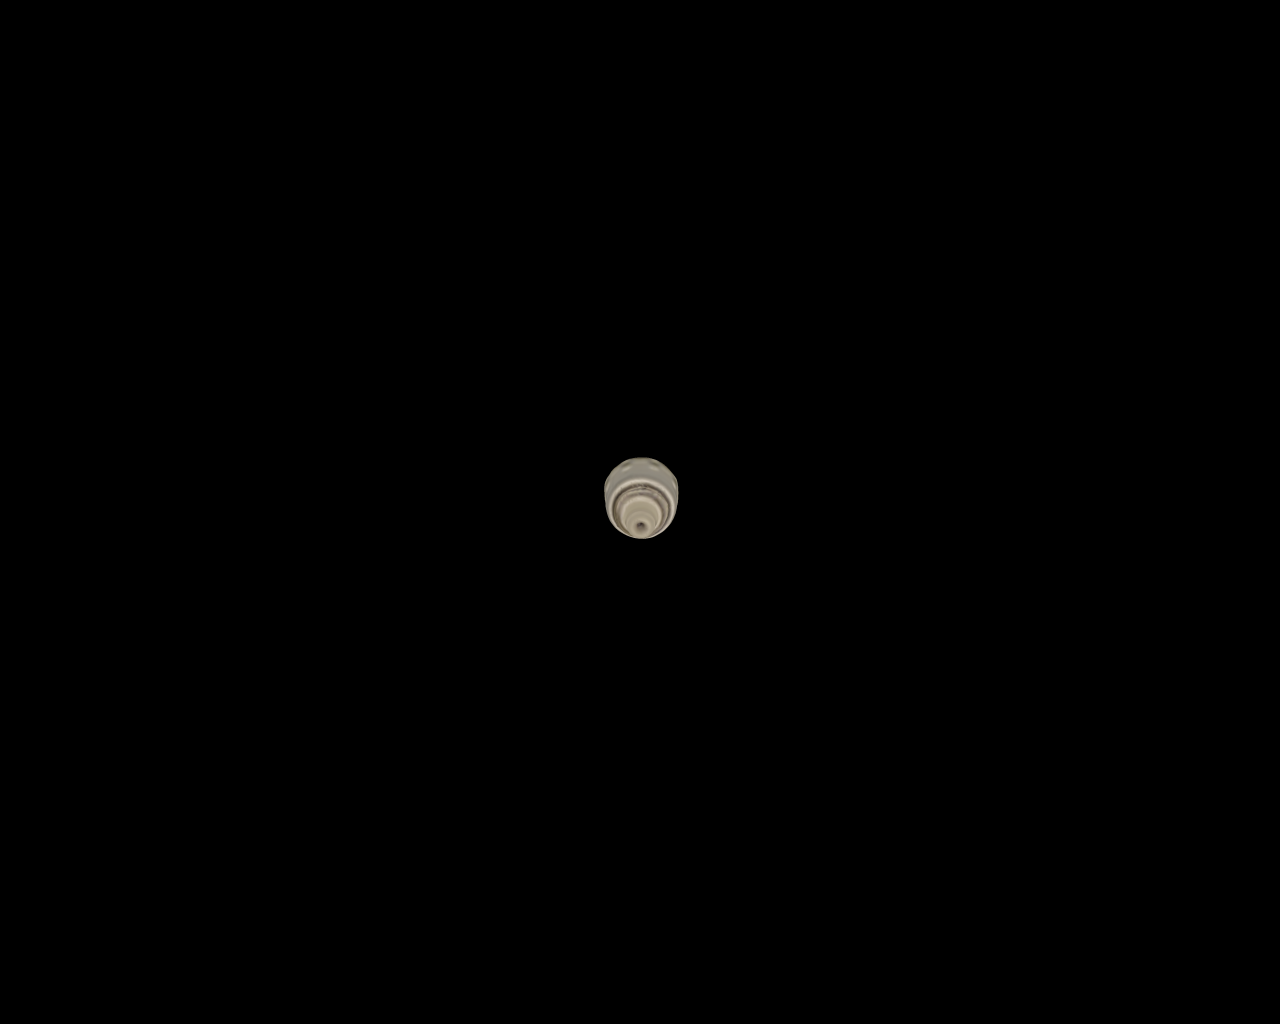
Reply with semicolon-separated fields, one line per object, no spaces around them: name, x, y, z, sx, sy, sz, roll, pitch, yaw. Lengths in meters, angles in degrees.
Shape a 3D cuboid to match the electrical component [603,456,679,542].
electrical component;0.001;-0.003;0.650;0.048;0.048;0.062;0;24;0
